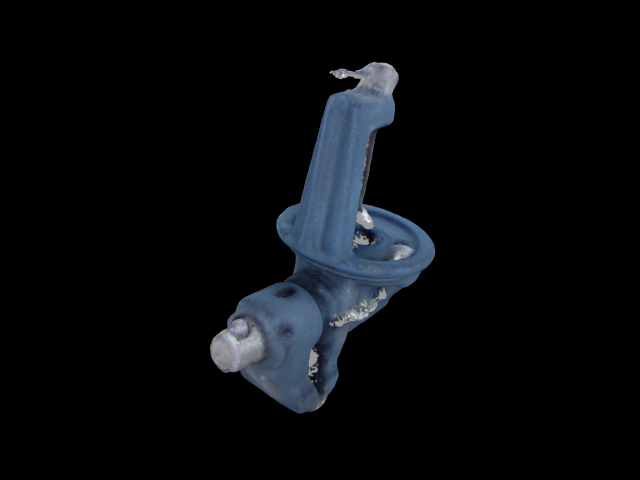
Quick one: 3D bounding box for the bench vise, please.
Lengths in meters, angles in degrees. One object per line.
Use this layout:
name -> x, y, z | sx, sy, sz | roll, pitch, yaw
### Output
bench vise -> 0.015, 0.004, 0.397 | 0.121, 0.220, 0.207 | 12, 40, 15
